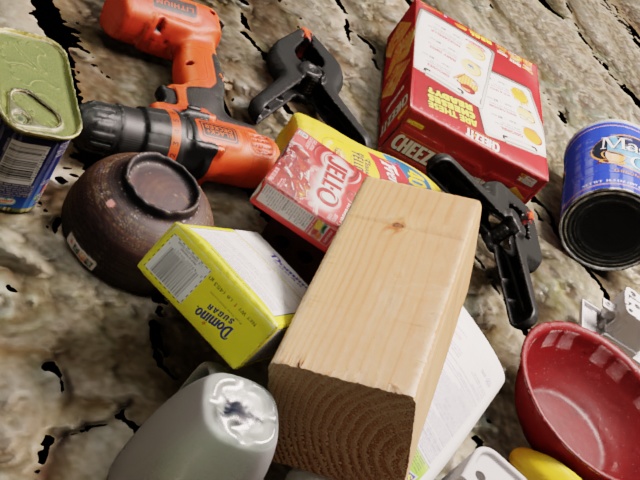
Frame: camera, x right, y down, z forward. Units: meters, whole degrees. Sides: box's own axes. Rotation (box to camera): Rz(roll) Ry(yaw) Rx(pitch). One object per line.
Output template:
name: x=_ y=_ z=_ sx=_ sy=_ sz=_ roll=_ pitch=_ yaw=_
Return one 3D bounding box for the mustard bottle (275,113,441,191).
mustard bottle: x=0.050 y=-0.037 z=0.938 sx=0.191 sy=0.058 sz=0.096 roll=23 pitch=41 yaw=-20

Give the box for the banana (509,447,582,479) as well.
banana: x=0.187 y=0.227 z=0.771 sx=0.069 sy=0.037 sz=0.198 roll=-11 pitch=43 yaw=7

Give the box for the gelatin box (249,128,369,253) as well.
gelatin box: x=-0.005 y=-0.040 z=0.830 sx=0.073 sy=0.030 sz=0.089 roll=34 pitch=37 yaw=-4

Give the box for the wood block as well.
wood block: x=0.041 y=0.055 z=0.710 sx=0.091 sy=0.090 sz=0.205 roll=13 pitch=39 yaw=12

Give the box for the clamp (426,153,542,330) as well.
clamp: x=0.169 y=0.001 z=0.972 sx=0.164 sy=0.036 sz=0.209 roll=65 pitch=22 yaw=11

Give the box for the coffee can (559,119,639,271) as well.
coffee can: x=0.307 y=-0.049 z=1.126 sx=0.102 sy=0.103 sz=0.140 roll=32 pitch=38 yaw=-9

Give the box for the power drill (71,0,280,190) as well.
power drill: x=-0.132 y=-0.128 z=0.885 sx=0.184 sy=0.057 sz=0.188 roll=12 pitch=47 yaw=-36

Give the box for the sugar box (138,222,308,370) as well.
sugar box: x=-0.051 y=0.036 z=0.728 sx=0.093 sy=0.048 sz=0.176 roll=46 pitch=5 yaw=11

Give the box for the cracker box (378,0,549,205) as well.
cracker box: x=0.148 y=-0.141 z=1.117 sx=0.164 sy=0.072 sz=0.213 roll=26 pitch=40 yaw=-15

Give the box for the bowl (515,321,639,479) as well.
bowl: x=0.217 y=0.147 z=0.886 sx=0.162 sy=0.055 sz=0.162 roll=22 pitch=40 yaw=-20

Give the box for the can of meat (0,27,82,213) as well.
can of meat: x=-0.213 y=-0.082 z=0.745 sx=0.057 sy=0.084 sz=0.102 roll=8 pitch=46 yaw=-35

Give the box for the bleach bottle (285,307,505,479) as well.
bleach bottle: x=0.042 y=0.132 z=0.747 sx=0.102 sy=0.068 sz=0.250 roll=54 pitch=40 yaw=-2

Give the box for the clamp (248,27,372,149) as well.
clamp: x=-0.004 y=-0.143 z=1.019 sx=0.120 sy=0.039 sz=0.171 roll=28 pitch=38 yaw=-16

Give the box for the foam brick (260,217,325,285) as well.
foam brick: x=-0.006 y=0.001 z=0.857 sx=0.078 sy=0.053 sz=0.051 roll=33 pitch=37 yaw=-5
